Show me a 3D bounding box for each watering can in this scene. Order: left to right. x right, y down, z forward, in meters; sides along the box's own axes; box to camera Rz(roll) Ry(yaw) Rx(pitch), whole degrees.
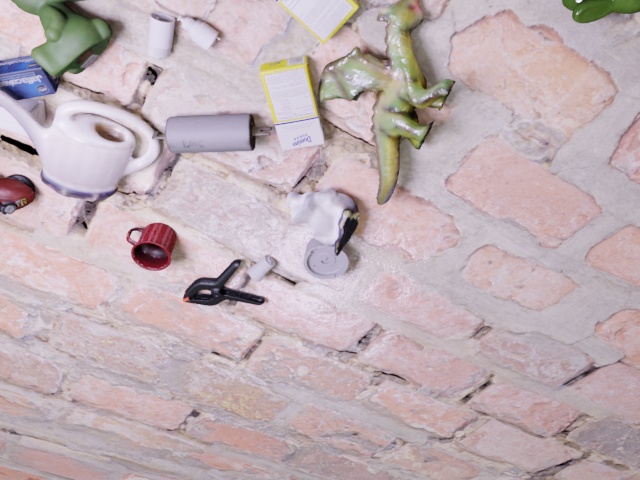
[{"bbox_3d":[-0.504,-0.192,1.029,0.346,0.106,0.220,11,129,-32],"label":"watering can"}]

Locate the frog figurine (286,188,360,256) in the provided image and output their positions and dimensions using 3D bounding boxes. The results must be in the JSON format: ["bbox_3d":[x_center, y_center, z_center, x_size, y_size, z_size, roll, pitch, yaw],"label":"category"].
[{"bbox_3d":[0.004,-0.059,1.165,0.161,0.125,0.134,29,144,25],"label":"frog figurine"}]

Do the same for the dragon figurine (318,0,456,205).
[{"bbox_3d":[0.111,-0.265,1.001,0.243,0.125,0.402,28,124,2],"label":"dragon figurine"}]
